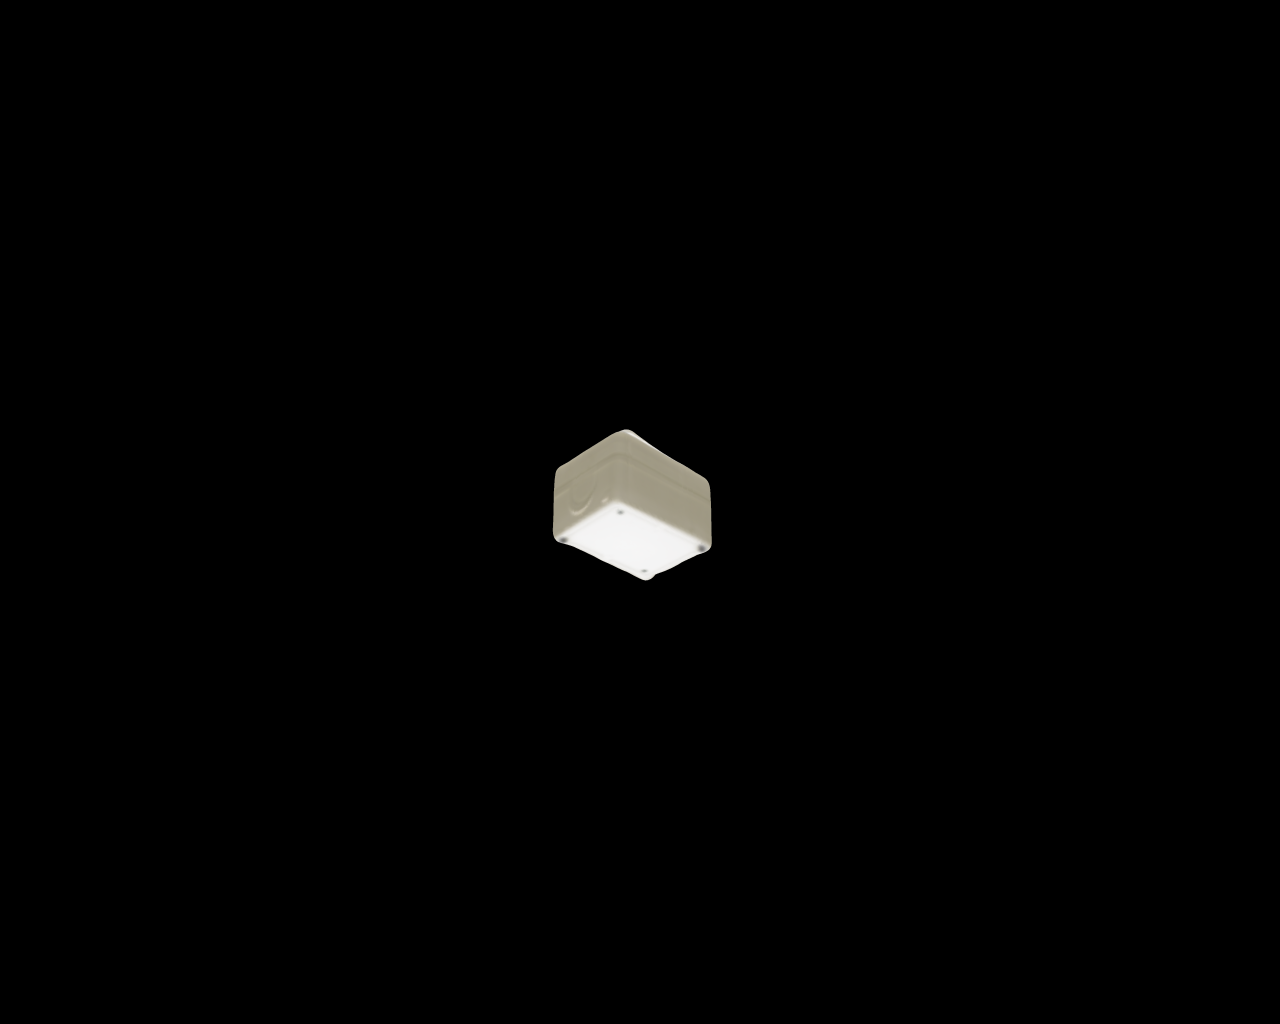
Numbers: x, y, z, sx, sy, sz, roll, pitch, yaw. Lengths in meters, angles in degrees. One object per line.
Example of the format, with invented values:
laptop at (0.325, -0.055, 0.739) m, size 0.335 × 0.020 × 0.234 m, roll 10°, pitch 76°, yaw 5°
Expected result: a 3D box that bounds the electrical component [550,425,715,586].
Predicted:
electrical component at (0.001, -0.003, 0.650) m, size 0.096 × 0.061 × 0.061 m, roll 27°, pitch -41°, yaw -36°
